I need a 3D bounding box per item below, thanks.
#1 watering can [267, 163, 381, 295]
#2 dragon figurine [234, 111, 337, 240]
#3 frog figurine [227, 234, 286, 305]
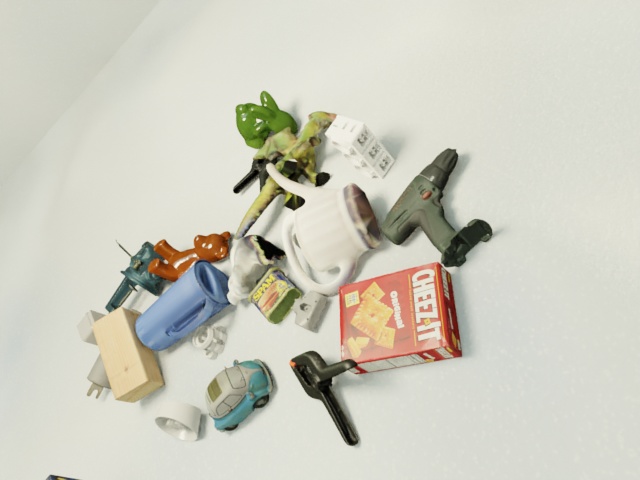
[{"bbox_3d":[0.003,-0.057,1.138,0.222,0.103,0.352,-26,72,20],"label":"watering can"},{"bbox_3d":[-0.103,-0.194,1.350,0.410,0.120,0.247,-41,37,0],"label":"dragon figurine"},{"bbox_3d":[-0.177,0.068,1.227,0.158,0.122,0.140,-44,12,19],"label":"frog figurine"}]
